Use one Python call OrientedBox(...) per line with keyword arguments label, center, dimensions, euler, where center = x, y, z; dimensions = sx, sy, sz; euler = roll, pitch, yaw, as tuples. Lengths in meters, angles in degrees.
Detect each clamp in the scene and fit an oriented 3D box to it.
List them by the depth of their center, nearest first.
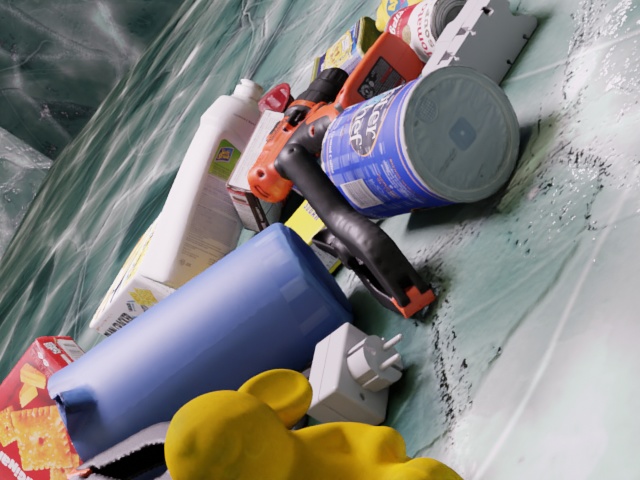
OrientedBox(label="clamp", center=(-0.088, 0.172, 0.776), dimensions=(0.210, 0.036, 0.164), euler=(-15, 31, 10))
OrientedBox(label="clamp", center=(0.025, -0.005, 0.832), dimensions=(0.039, 0.120, 0.172), euler=(-41, 41, -9))

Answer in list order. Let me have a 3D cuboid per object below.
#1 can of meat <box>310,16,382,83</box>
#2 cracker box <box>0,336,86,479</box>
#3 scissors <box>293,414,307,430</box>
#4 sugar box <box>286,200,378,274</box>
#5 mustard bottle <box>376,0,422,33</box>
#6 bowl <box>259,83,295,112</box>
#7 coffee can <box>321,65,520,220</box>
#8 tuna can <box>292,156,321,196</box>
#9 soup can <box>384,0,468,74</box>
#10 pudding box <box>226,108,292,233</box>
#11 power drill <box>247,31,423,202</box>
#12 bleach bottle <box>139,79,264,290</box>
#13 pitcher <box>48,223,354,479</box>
OrientedBox(label="can of meat", center=(0.038, -0.196, 1.208), dimensions=(0.084, 0.057, 0.102), euler=(-40, 25, 32))
OrientedBox(label="cracker box", center=(-0.300, 0.236, 1.153), dimensions=(0.214, 0.164, 0.072), euler=(-51, -21, 11))
OrientedBox(label="scissors", center=(-0.012, 0.151, 0.827), dimensions=(0.202, 0.016, 0.096), euler=(-23, 37, 56))
OrientedBox(label="sugar box", center=(-0.007, 0.001, 1.013), dimensions=(0.176, 0.048, 0.093), euler=(-51, 19, 16))
OrientedBox(label="mustard bottle", center=(0.116, -0.259, 1.119), dimensions=(0.192, 0.058, 0.096), euler=(-21, 41, 59))
OrientedBox(label="bowl", center=(-0.067, -0.115, 1.328), dimensions=(0.162, 0.055, 0.162), euler=(-47, 21, 24))
OrientedBox(label="coffee can", center=(0.076, -0.073, 0.849), dimensions=(0.102, 0.102, 0.141), euler=(-62, 20, -17))
OrientedBox(label="tuna can", center=(-0.003, -0.088, 1.165), dimensions=(0.086, 0.033, 0.086), euler=(-47, 20, 23))
OrientedBox(label="soup can", center=(0.112, -0.197, 1.013), dimensions=(0.068, 0.068, 0.102), euler=(-59, 19, -10))
OrientedBox(label="pudding box", center=(-0.059, -0.077, 1.200), dimensions=(0.090, 0.039, 0.113), euler=(70, -143, -55))
OrientedBox(label="power drill", center=(0.019, -0.131, 1.049), dimensions=(0.188, 0.057, 0.184), euler=(-29, 27, 55))
OrientedBox(label="bleach bottle", center=(-0.116, -0.060, 1.216), dimensions=(0.068, 0.102, 0.251), euler=(14, 81, 47))
OrientedBox(label="pitcher", center=(-0.091, 0.100, 0.899), dimensions=(0.243, 0.145, 0.149), euler=(-37, 13, 5))
